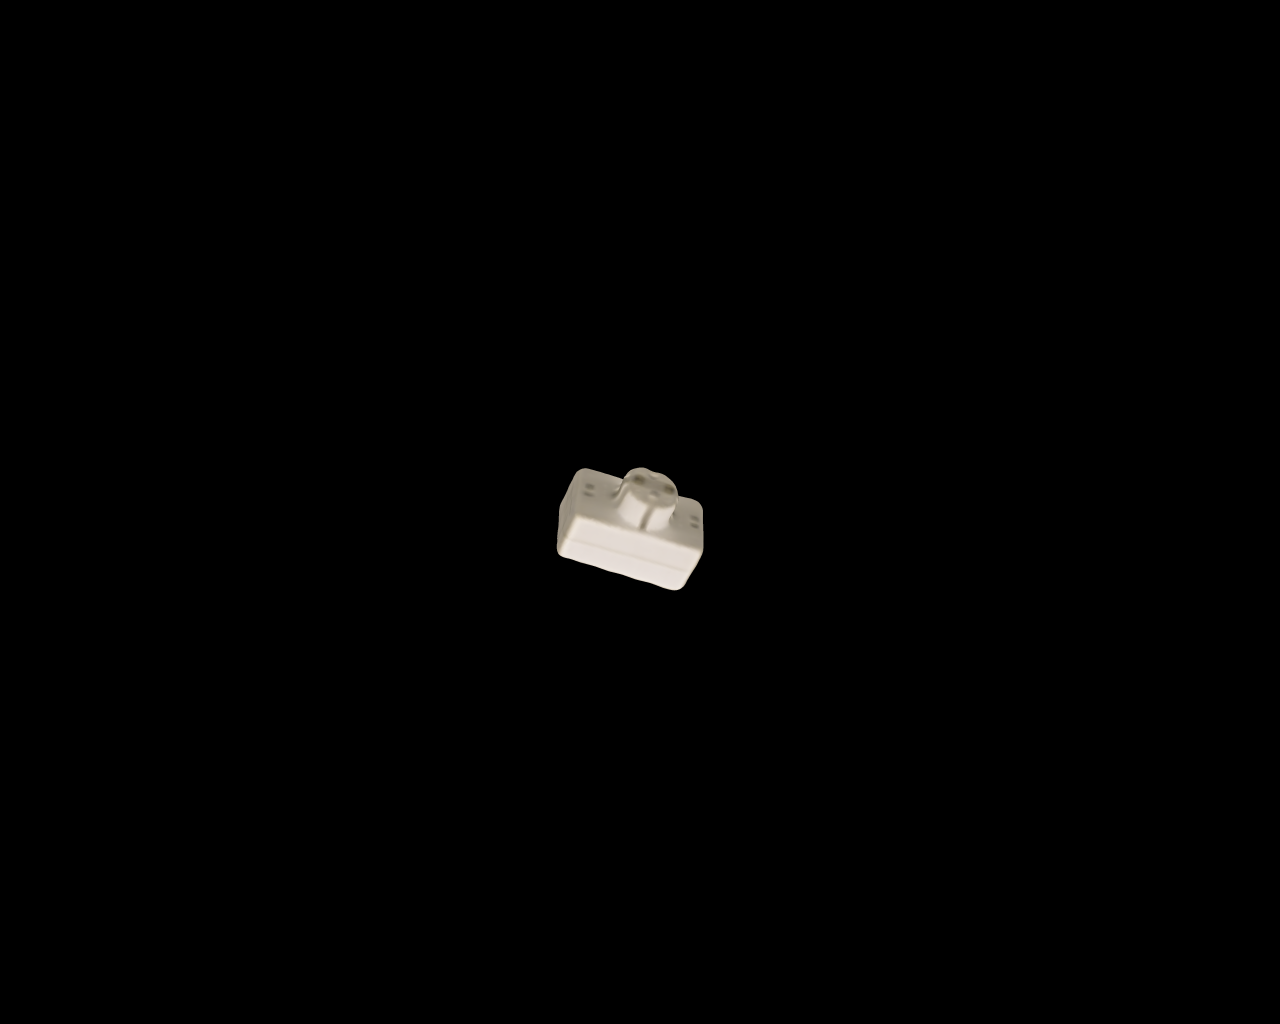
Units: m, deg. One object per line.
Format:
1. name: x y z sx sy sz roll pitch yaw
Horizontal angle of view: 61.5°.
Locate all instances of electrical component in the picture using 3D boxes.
1. electrical component: 0.001 -0.003 0.650 0.083 0.075 0.047 17 39 -14
